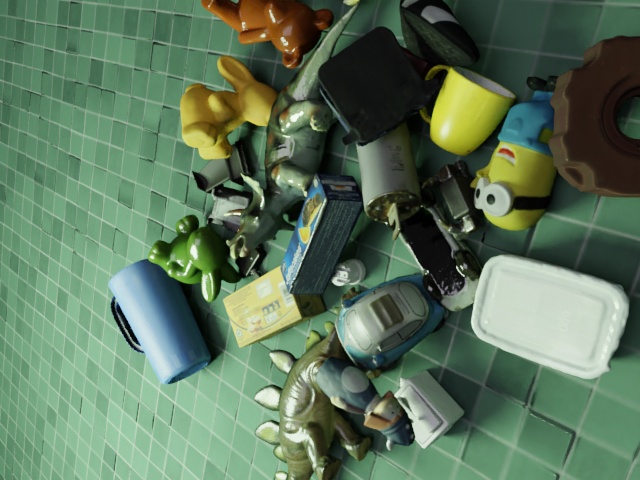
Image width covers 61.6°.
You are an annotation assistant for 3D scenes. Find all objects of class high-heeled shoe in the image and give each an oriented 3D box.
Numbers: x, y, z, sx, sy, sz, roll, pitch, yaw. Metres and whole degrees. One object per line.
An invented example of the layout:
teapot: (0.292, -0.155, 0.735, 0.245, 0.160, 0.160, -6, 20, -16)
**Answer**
high-heeled shoe: (0.153, -0.322, 0.687, 0.145, 0.086, 0.249, -42, 62, 0)

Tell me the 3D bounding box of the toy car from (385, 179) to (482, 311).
toy car: (0.154, 0.002, 0.743, 0.073, 0.056, 0.202, -40, 66, 28)

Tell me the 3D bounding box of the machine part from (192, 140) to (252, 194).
machine part: (-0.185, -0.130, 1.016, 0.139, 0.039, 0.084, -21, 86, 37)

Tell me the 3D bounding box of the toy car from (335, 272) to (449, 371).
toy car: (0.095, 0.110, 0.746, 0.162, 0.103, 0.109, -31, 72, 8)

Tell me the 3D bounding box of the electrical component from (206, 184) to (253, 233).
electrical component: (-0.141, -0.052, 0.975, 0.119, 0.048, 0.074, 13, 107, 6)

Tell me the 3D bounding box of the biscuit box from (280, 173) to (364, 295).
biscuit box: (-0.002, -0.002, 0.795, 0.059, 0.063, 0.202, -111, 33, -41)

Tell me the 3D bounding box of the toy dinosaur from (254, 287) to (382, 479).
toy dinosaur: (-0.018, 0.297, 0.882, 0.199, 0.105, 0.471, 20, 97, 44)

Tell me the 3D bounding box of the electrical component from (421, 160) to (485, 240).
electrical component: (0.180, -0.053, 0.703, 0.045, 0.078, 0.102, -35, 74, 40)

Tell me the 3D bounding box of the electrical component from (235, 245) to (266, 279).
electrical component: (-0.127, 0.031, 0.993, 0.094, 0.021, 0.063, 50, 121, 25)

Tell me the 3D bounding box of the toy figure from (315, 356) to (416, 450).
toy figure: (0.065, 0.220, 0.729, 0.155, 0.057, 0.064, 33, 74, 20)

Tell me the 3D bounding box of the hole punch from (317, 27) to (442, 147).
hole punch: (0.066, -0.192, 0.697, 0.142, 0.092, 0.115, -32, 93, 0)

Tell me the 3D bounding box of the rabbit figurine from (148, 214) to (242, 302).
rabbit figurine: (-0.224, 0.035, 0.988, 0.159, 0.121, 0.170, 57, 151, -8)

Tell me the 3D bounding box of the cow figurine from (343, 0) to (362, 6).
cow figurine: (0.022, -0.403, 0.809, 0.168, 0.068, 0.098, 15, 109, 38)

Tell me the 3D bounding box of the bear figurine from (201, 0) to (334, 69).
bear figurine: (-0.080, -0.354, 0.837, 0.120, 0.131, 0.196, -49, 42, 6)

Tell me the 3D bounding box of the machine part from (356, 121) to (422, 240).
machine part: (0.090, -0.113, 0.733, 0.079, 0.079, 0.243, -29, 51, 37)

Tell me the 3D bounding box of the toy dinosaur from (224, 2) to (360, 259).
toy dinosaur: (-0.037, -0.159, 0.850, 0.192, 0.131, 0.404, 20, 99, 40)

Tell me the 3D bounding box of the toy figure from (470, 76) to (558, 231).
toy figure: (0.251, -0.098, 0.640, 0.089, 0.082, 0.180, 21, 102, 0)

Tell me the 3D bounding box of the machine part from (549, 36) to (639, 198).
machine part: (0.327, -0.125, 0.550, 0.180, 0.056, 0.179, 1, 96, 12)

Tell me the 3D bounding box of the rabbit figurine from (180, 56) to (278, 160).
rabbit figurine: (-0.145, -0.228, 0.935, 0.173, 0.121, 0.162, -8, 69, 13)

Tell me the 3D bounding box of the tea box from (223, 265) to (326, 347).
tea box: (-0.082, 0.113, 0.934, 0.170, 0.068, 0.098, -29, 76, 38)
